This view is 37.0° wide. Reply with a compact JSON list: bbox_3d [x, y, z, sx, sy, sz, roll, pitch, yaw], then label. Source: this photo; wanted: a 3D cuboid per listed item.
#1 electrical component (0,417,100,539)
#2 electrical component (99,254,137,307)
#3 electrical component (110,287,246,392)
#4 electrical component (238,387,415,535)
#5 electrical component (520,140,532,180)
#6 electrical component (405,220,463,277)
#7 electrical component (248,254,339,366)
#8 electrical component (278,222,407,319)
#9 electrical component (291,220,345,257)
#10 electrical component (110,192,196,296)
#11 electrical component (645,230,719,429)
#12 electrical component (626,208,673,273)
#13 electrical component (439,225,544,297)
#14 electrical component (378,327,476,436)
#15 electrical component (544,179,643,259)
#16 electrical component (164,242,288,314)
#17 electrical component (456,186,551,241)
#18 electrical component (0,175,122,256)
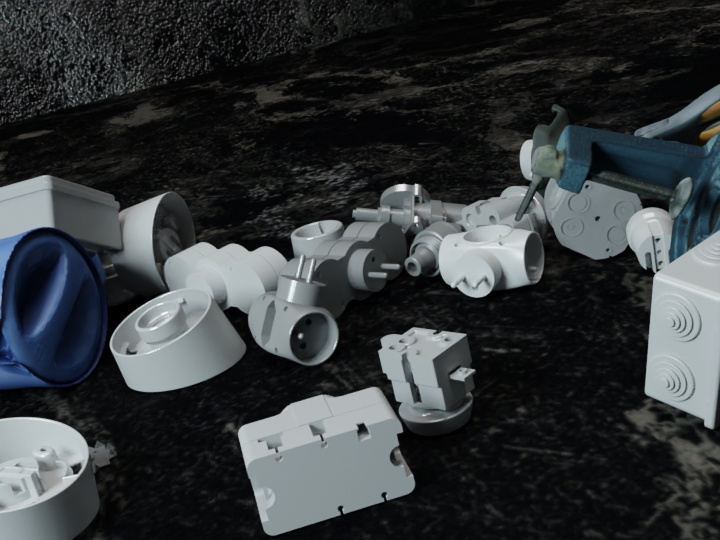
[{"bbox_3d":[-0.212,0.135,0.661,0.099,0.064,0.099,-12,19,4],"label":"electrical component"},{"bbox_3d":[-0.249,0.003,1.074,0.048,0.062,0.048,-12,18,4],"label":"electrical component"},{"bbox_3d":[-0.150,0.061,0.874,0.099,0.064,0.099,-19,28,11],"label":"electrical component"},{"bbox_3d":[-0.021,0.108,0.629,0.089,0.050,0.055,-16,19,-8],"label":"electrical component"},{"bbox_3d":[0.204,-0.111,1.127,0.077,0.043,0.079,1,23,36],"label":"electrical component"},{"bbox_3d":[0.064,-0.015,0.942,0.043,0.043,0.062,4,27,41],"label":"electrical component"},{"bbox_3d":[-0.049,0.028,0.846,0.043,0.079,0.077,11,5,-31],"label":"electrical component"},{"bbox_3d":[0.000,0.000,0.927,0.074,0.052,0.138,3,24,39],"label":"electrical component"},{"bbox_3d":[-0.036,-0.017,1.008,0.055,0.047,0.055,-12,19,4],"label":"electrical component"},{"bbox_3d":[-0.198,-0.023,1.060,0.064,0.099,0.099,-11,18,26],"label":"electrical component"},{"bbox_3d":[0.211,0.030,0.627,0.100,0.099,0.048,-27,36,-37],"label":"electrical component"},{"bbox_3d":[0.235,-0.023,0.857,0.040,0.040,0.046,-10,25,10],"label":"electrical component"},{"bbox_3d":[0.100,-0.003,0.880,0.077,0.044,0.079,-1,22,32],"label":"electrical component"},{"bbox_3d":[0.045,0.071,0.684,0.066,0.055,0.048,5,26,43],"label":"electrical component"},{"bbox_3d":[0.197,-0.052,0.905,0.080,0.080,0.051,-10,24,9],"label":"electrical component"},{"bbox_3d":[-0.133,0.013,0.980,0.138,0.052,0.074,5,25,42],"label":"electrical component"},{"bbox_3d":[0.131,-0.041,0.948,0.057,0.058,0.078,-26,15,-31],"label":"electrical component"},{"bbox_3d":[-0.296,-0.040,0.996,0.109,0.056,0.109,-12,-12,21],"label":"electrical component"}]
